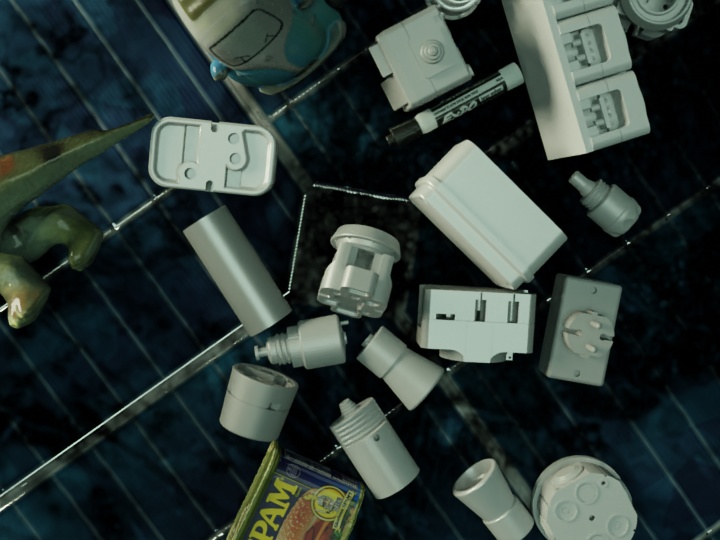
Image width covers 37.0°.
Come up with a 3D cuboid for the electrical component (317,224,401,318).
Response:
[{"bbox_3d":[0.000,0.000,0.854,0.058,0.078,0.057,16,72,-4],"label":"electrical component"}]

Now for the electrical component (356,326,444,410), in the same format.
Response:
[{"bbox_3d":[0.030,0.077,0.875,0.065,0.044,0.044,40,92,0],"label":"electrical component"}]

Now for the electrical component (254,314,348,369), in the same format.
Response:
[{"bbox_3d":[-0.046,0.061,0.870,0.078,0.040,0.040,-10,95,-1],"label":"electrical component"}]

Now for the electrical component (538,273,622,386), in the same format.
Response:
[{"bbox_3d":[0.180,0.050,0.862,0.047,0.075,0.083,10,94,-3],"label":"electrical component"}]

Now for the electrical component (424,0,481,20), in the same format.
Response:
[{"bbox_3d":[0.076,-0.224,0.844,0.048,0.062,0.048,0,94,-3],"label":"electrical component"}]

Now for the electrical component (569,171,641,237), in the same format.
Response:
[{"bbox_3d":[0.197,-0.057,0.875,0.061,0.035,0.035,40,92,-3],"label":"electrical component"}]

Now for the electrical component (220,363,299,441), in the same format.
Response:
[{"bbox_3d":[-0.083,0.107,0.866,0.055,0.055,0.047,18,97,-4],"label":"electrical component"}]

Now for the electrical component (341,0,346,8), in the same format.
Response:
[{"bbox_3d":[-0.027,-0.245,0.848,0.040,0.040,0.078,-33,94,0],"label":"electrical component"}]

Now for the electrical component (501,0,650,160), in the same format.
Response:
[{"bbox_3d":[0.168,-0.168,0.836,0.062,0.089,0.150,-18,95,-8],"label":"electrical component"}]

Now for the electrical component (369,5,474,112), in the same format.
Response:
[{"bbox_3d":[0.044,-0.160,0.830,0.061,0.096,0.061,-27,96,2],"label":"electrical component"}]

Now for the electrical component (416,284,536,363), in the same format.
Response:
[{"bbox_3d":[0.093,0.043,0.870,0.089,0.050,0.055,3,94,-3],"label":"electrical component"}]

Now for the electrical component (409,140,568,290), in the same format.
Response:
[{"bbox_3d":[0.099,-0.042,0.851,0.113,0.078,0.057,44,88,-5],"label":"electrical component"}]

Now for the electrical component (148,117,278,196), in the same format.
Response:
[{"bbox_3d":[-0.114,-0.088,0.846,0.095,0.059,0.053,5,94,-3],"label":"electrical component"}]

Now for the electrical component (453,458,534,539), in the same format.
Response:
[{"bbox_3d":[0.113,0.194,0.887,0.044,0.044,0.065,-38,99,1],"label":"electrical component"}]

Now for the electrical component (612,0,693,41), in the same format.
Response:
[{"bbox_3d":[0.230,-0.216,0.854,0.078,0.057,0.058,18,93,-4],"label":"electrical component"}]

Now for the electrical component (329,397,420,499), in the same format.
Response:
[{"bbox_3d":[0.009,0.141,0.877,0.043,0.043,0.081,-33,95,0],"label":"electrical component"}]

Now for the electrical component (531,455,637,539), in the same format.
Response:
[{"bbox_3d":[0.185,0.197,0.885,0.080,0.051,0.080,0,94,-3],"label":"electrical component"}]
